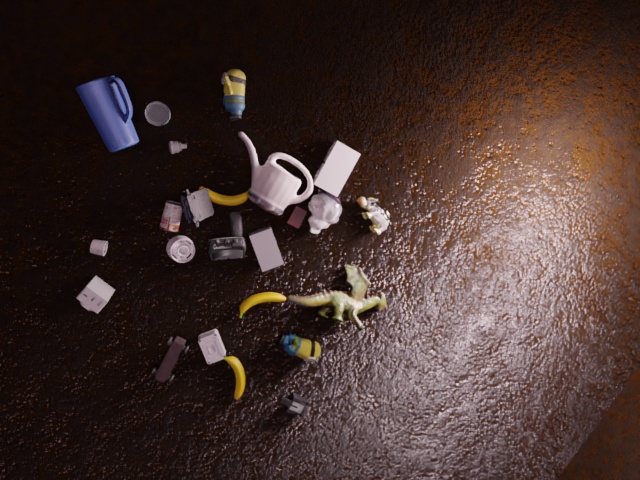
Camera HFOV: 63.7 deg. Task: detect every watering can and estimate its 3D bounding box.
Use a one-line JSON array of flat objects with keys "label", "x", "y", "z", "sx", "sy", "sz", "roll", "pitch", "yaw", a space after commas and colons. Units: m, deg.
[{"label": "watering can", "x": -0.195, "y": -0.233, "z": 1.913, "sx": 0.346, "sy": 0.105, "sz": 0.224, "roll": 31, "pitch": 92, "yaw": -14}]

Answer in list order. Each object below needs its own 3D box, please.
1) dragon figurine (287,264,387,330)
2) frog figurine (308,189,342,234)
[{"label": "dragon figurine", "x": 0.093, "y": 0.213, "z": 2.065, "sx": 0.408, "sy": 0.121, "sz": 0.245, "roll": 26, "pitch": 76, "yaw": -16}, {"label": "frog figurine", "x": 0.006, "y": -0.099, "z": 1.971, "sx": 0.136, "sy": 0.123, "sz": 0.160, "roll": 36, "pitch": 80, "yaw": -35}]
